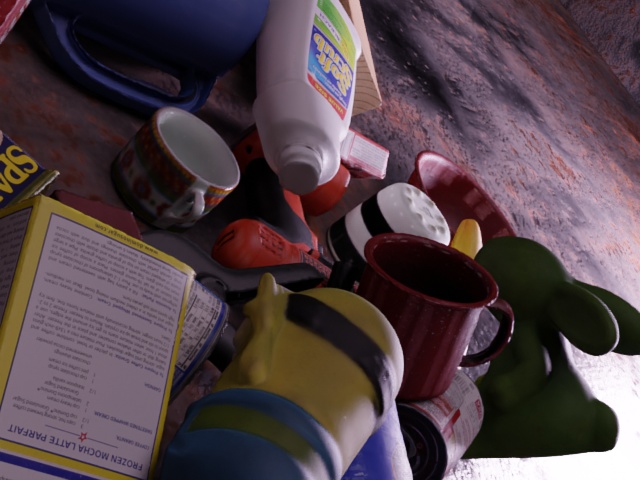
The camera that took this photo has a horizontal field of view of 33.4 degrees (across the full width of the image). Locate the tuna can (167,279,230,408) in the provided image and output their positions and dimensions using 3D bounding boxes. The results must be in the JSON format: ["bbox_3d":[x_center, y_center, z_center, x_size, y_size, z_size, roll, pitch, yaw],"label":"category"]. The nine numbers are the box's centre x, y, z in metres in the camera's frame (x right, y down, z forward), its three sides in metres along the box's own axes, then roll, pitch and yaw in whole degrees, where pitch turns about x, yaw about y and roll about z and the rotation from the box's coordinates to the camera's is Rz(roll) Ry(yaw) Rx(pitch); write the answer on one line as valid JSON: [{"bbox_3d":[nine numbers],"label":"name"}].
[{"bbox_3d":[-0.089,0.058,0.574,0.033,0.086,0.086,41,27,-15],"label":"tuna can"}]

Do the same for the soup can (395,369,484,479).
[{"bbox_3d":[0.071,0.132,0.751,0.068,0.069,0.102,52,25,6],"label":"soup can"}]

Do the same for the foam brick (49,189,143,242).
[{"bbox_3d":[-0.135,0.020,0.562,0.052,0.078,0.051,19,40,-47],"label":"foam brick"}]

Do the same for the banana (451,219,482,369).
[{"bbox_3d":[0.114,0.062,0.914,0.037,0.070,0.197,13,38,9],"label":"banana"}]

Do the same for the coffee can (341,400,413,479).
[{"bbox_3d":[0.002,0.144,0.580,0.102,0.103,0.140,31,31,-34],"label":"coffee can"}]

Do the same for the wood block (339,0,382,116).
[{"bbox_3d":[-0.005,-0.208,1.043,0.206,0.090,0.091,-97,167,-50],"label":"wood block"}]

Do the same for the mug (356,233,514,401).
[{"bbox_3d":[0.073,0.055,0.718,0.117,0.082,0.093,11,26,-15],"label":"mug"}]

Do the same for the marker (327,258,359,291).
[{"bbox_3d":[0.000,0.064,0.713,0.020,0.020,0.121,36,61,-26],"label":"marker"}]

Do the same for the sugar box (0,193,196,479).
[{"bbox_3d":[-0.115,0.079,0.466,0.093,0.048,0.176,29,62,-37],"label":"sugar box"}]

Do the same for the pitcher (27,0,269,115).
[{"bbox_3d":[-0.163,-0.200,0.784,0.242,0.145,0.149,15,29,-45],"label":"pitcher"}]

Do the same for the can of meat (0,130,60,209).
[{"bbox_3d":[-0.198,-0.030,0.556,0.084,0.058,0.102,42,26,-10],"label":"can of meat"}]

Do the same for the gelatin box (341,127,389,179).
[{"bbox_3d":[0.005,-0.079,0.934,0.089,0.073,0.030,24,76,-44],"label":"gelatin box"}]

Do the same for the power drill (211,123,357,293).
[{"bbox_3d":[-0.005,0.001,0.821,0.184,0.057,0.187,37,27,-31],"label":"power drill"}]

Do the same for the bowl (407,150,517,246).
[{"bbox_3d":[0.133,-0.010,1.063,0.162,0.055,0.162,37,28,-24],"label":"bowl"}]

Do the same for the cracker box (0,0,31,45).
[{"bbox_3d":[-0.239,-0.208,0.576,0.213,0.164,0.072,34,-7,-13],"label":"cracker box"}]

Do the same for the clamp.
[{"bbox_3d":[-0.069,0.051,0.654,0.171,0.039,0.120,15,48,-27],"label":"clamp"}]

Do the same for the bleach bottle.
[{"bbox_3d":[-0.010,-0.112,0.823,0.102,0.068,0.251,55,21,-32],"label":"bleach bottle"}]
